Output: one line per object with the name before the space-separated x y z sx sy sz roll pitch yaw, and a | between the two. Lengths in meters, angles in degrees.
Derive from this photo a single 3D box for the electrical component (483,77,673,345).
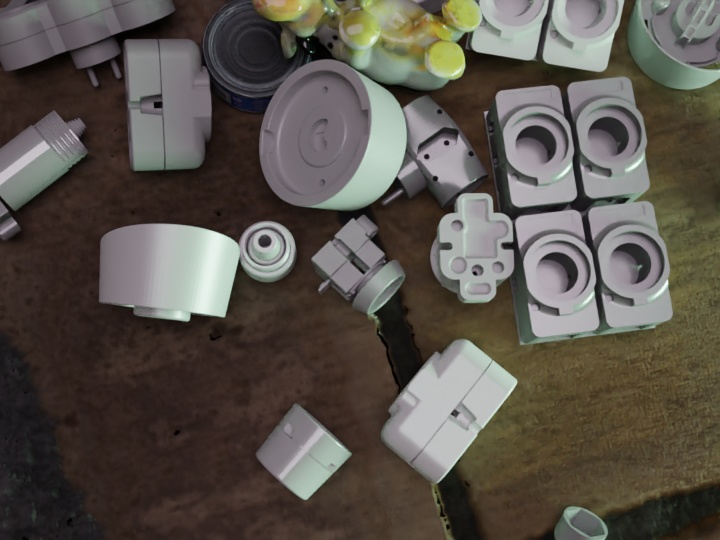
electrical component | 0.163 -0.045 0.810 0.105 0.060 0.186 -7 80 -3

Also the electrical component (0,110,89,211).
electrical component | -0.241 -0.086 0.810 0.081 0.043 0.043 -40 84 -8

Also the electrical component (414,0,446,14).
electrical component | 0.052 -0.234 0.831 0.066 0.076 0.047 -24 82 -6

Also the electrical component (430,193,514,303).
electrical component | 0.083 -0.013 0.803 0.058 0.057 0.078 -1 80 -2

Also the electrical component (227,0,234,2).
electrical component | -0.102 -0.240 0.848 0.035 0.035 0.061 -31 80 -7

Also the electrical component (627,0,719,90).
electrical component | 0.259 -0.191 0.838 0.099 0.064 0.099 0 80 -2

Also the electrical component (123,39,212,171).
electrical component | -0.144 -0.123 0.803 0.059 0.054 0.095 -3 98 -14

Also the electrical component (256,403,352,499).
electrical component | -0.042 0.131 0.775 0.055 0.055 0.047 42 85 5

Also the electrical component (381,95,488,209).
electrical component | 0.044 -0.080 0.820 0.079 0.043 0.077 -35 82 -4

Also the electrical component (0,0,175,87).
electrical component | -0.207 -0.178 0.824 0.138 0.052 0.073 -20 113 -3

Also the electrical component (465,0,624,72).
electrical component | 0.150 -0.251 0.811 0.105 0.060 0.186 9 103 0

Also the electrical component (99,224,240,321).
electrical component | -0.138 0.003 0.771 0.099 0.099 0.064 7 86 -1

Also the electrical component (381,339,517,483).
electrical component | 0.061 0.099 0.784 0.059 0.053 0.095 39 81 4

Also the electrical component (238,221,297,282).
electrical component | -0.069 -0.015 0.795 0.043 0.062 0.043 0 80 -2

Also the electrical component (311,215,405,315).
electrical component | 0.000 0.000 0.804 0.055 0.048 0.066 43 81 13

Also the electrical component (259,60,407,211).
electrical component | -0.015 -0.095 0.797 0.108 0.060 0.108 -8 78 38

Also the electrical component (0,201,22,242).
electrical component | -0.295 -0.039 0.799 0.055 0.048 0.066 -38 84 -16
